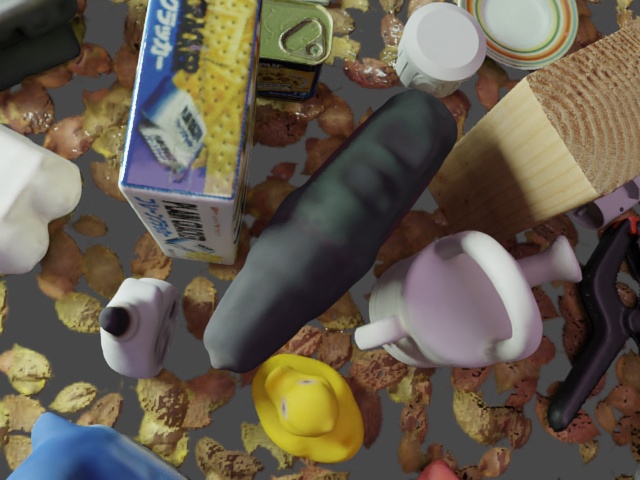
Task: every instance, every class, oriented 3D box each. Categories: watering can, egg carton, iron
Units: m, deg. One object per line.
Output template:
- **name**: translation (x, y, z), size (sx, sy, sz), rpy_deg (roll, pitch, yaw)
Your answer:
- **watering can**: translation (0.112, 0.042, 0.435), size (0.173, 0.194, 0.101), rpy_deg (-42, 87, -14)
- **egg carton**: translation (-0.274, -0.043, 0.456), size (0.150, 0.069, 0.107), rpy_deg (27, 76, -2)
- **iron**: translation (-0.121, 0.230, 0.388), size (0.258, 0.141, 0.119), rpy_deg (33, 76, -1)

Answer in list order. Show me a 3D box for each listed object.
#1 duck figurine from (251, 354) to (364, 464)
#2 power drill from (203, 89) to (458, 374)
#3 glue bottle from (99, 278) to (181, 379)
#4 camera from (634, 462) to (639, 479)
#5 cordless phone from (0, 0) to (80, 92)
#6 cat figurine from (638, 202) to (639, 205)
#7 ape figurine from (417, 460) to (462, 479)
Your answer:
- **duck figurine**: translation (-0.006, 0.135, 0.453), size (0.104, 0.086, 0.077), rpy_deg (42, 76, 1)
- **power drill**: translation (0.004, 0.001, 0.419), size (0.075, 0.208, 0.230), rpy_deg (39, 76, 1)
- **glue bottle**: translation (-0.130, 0.060, 0.405), size (0.037, 0.173, 0.078), rpy_deg (15, 77, -5)
- **camera**: translation (0.350, 0.266, 0.474), size (0.143, 0.100, 0.137), rpy_deg (17, 77, -5)
- **cordless phone**: translation (-0.270, -0.197, 0.429), size (0.148, 0.185, 0.094), rpy_deg (-37, 86, -14)
- **cat figurine**: translation (0.379, -0.083, 0.541), size (0.067, 0.117, 0.128), rpy_deg (28, 76, -2)
- **ape figurine**: translation (0.111, 0.216, 0.452), size (0.076, 0.092, 0.078), rpy_deg (-20, 82, -12)
